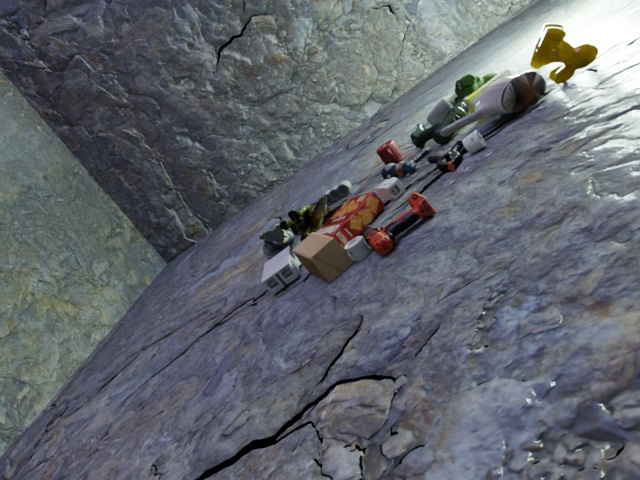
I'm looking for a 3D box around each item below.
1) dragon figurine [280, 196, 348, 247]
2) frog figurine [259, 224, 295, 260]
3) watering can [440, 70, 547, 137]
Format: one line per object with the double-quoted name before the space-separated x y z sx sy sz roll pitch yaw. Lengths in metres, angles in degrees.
"dragon figurine" 0.005 -0.088 1.752 0.246 0.122 0.403 -34 -4 -36
"frog figurine" -0.160 0.021 1.964 0.140 0.123 0.156 -54 -17 -27
"watering can" 0.550 -0.426 1.605 0.349 0.103 0.225 -38 14 -5
